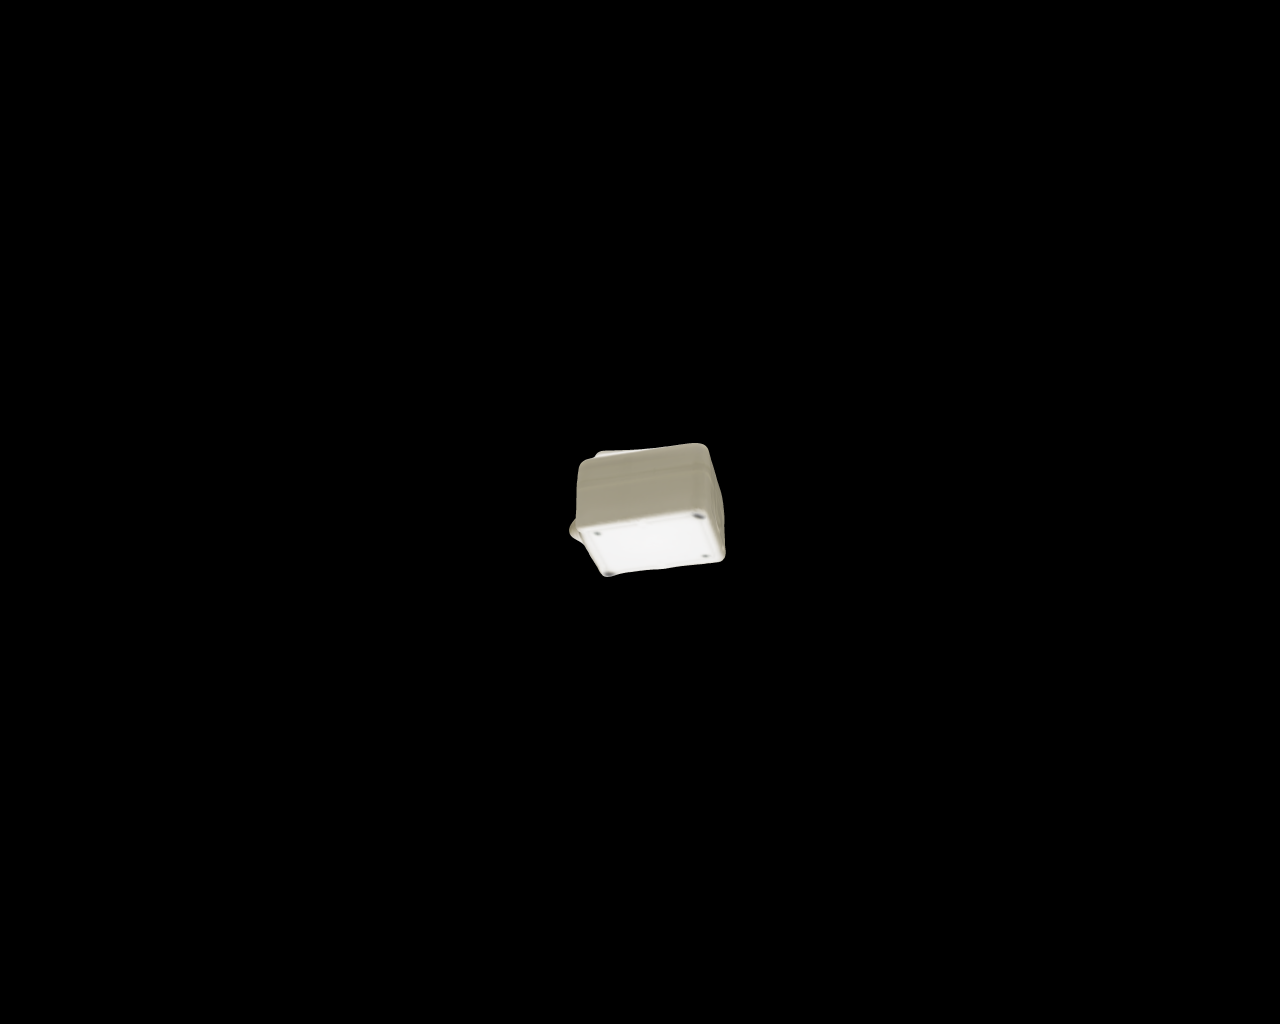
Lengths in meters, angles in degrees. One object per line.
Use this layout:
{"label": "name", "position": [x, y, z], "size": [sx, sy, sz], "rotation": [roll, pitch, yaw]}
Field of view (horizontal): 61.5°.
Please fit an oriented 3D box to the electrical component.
{"label": "electrical component", "position": [0.001, -0.003, 0.650], "size": [0.096, 0.061, 0.061], "rotation": [-8, -36, 11]}
